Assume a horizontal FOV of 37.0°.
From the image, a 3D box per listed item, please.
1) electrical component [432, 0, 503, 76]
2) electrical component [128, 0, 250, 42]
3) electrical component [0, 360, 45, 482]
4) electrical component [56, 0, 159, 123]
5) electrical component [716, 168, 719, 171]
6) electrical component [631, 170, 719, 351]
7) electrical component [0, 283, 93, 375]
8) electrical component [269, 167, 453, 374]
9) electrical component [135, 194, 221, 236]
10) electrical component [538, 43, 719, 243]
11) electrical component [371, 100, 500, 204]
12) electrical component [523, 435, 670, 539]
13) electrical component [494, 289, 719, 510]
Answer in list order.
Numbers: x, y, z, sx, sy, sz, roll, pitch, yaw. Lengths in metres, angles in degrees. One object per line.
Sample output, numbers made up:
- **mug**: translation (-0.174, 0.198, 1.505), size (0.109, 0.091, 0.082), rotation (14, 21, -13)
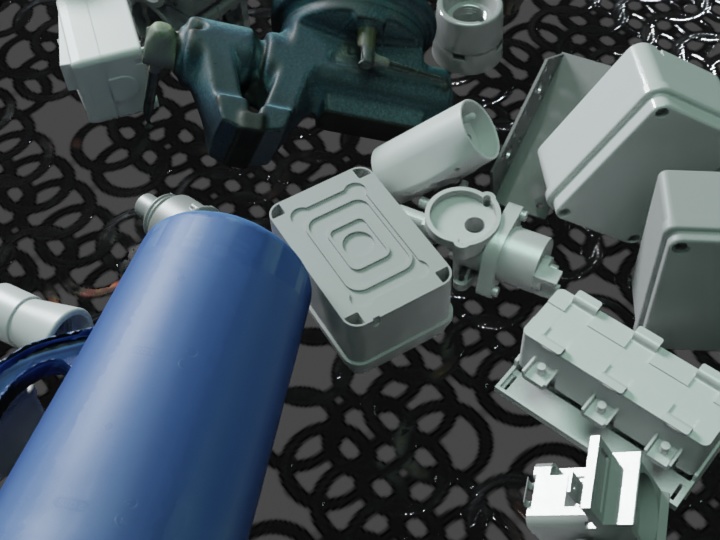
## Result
- **electrical component**: translation (0.083, -0.185, 0.822), size (0.055, 0.047, 0.055), rotation (-1, 53, 2)
- **electrical component**: translation (-0.142, -0.236, 0.807), size (0.089, 0.150, 0.062), rotation (35, 61, 25)
- **electrical component**: translation (-0.258, 0.091, 0.625), size (0.109, 0.056, 0.108), rotation (28, 59, 22)
- **electrical component**: translation (-0.196, -0.166, 0.812), size (0.061, 0.061, 0.096), rotation (-16, 54, -9)
- **electrical component**: translation (0.269, -0.075, 0.722), size (0.061, 0.061, 0.096), rotation (17, 56, 15)
- **electrical component**: translation (0.225, -0.003, 0.642), size (0.109, 0.108, 0.056), rotation (2, 51, 4)
- **electrical component**: translation (-0.207, 0.034, 0.676), size (0.065, 0.044, 0.044), rotation (21, 57, 23)
- **electrical component**: translation (0.000, 0.000, 0.681), size (0.078, 0.057, 0.113), rotation (-26, 56, -16)
- **electrical component**: translation (-0.125, -0.031, 0.719), size (0.062, 0.048, 0.048), rotation (31, 60, 31)
- **electrical component**: translation (0.177, -0.077, 0.687), size (0.078, 0.113, 0.057), rotation (17, 45, -24)
- **electrical component**: translation (0.060, -0.081, 0.737), size (0.079, 0.077, 0.043), rotation (-15, 82, -55)
- **electrical component**: translation (0.125, 0.127, 0.571), size (0.064, 0.081, 0.042), rotation (-10, 46, 32)
- **electrical component**: translation (0.151, 0.068, 0.619), size (0.121, 0.063, 0.079), rotation (33, 61, 24)
